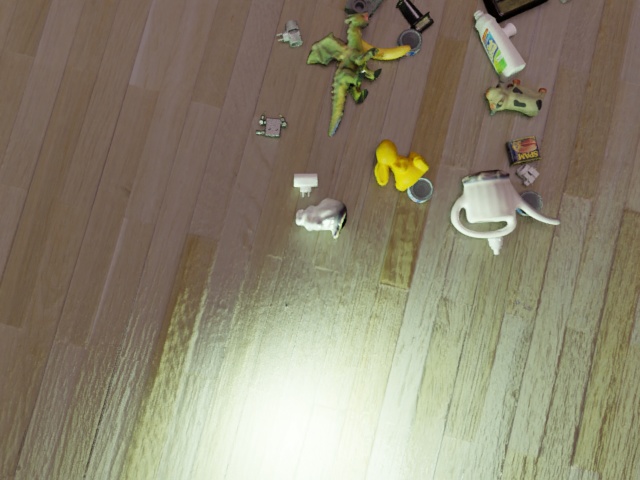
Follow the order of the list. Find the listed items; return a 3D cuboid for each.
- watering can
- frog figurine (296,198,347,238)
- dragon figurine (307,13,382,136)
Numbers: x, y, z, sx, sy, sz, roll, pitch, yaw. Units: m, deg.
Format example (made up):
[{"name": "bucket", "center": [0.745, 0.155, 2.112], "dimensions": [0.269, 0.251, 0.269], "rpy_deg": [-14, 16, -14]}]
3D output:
[{"name": "watering can", "center": [0.608, -0.125, 1.713], "dimensions": [0.347, 0.104, 0.225], "rpy_deg": [-7, 86, 6]}, {"name": "frog figurine", "center": [0.005, -0.085, 1.696], "dimensions": [0.160, 0.120, 0.140], "rpy_deg": [21, 54, 8]}, {"name": "dragon figurine", "center": [0.061, -0.584, 1.751], "dimensions": [0.245, 0.122, 0.407], "rpy_deg": [38, 101, 19]}]
